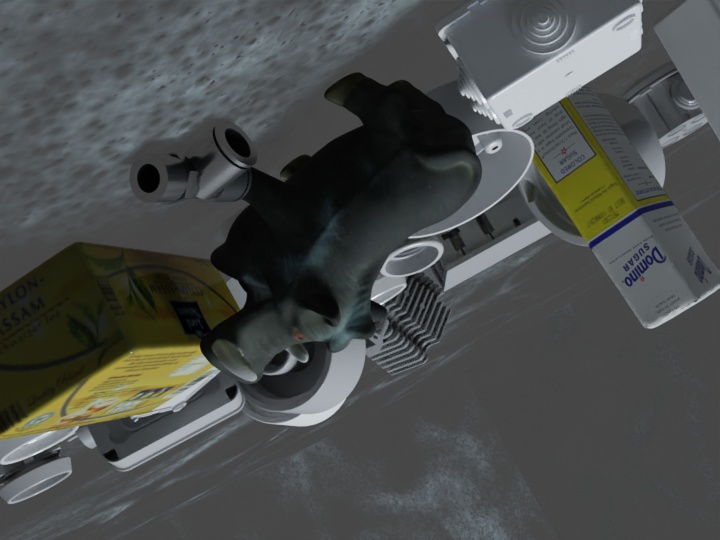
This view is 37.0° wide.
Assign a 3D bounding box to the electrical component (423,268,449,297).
[{"bbox_3d":[0.039,0.011,1.004,0.138,0.052,0.074,-19,166,-47],"label":"electrical component"}]

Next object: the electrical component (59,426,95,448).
[{"bbox_3d":[-0.211,0.120,0.882,0.079,0.043,0.077,-30,170,3],"label":"electrical component"}]

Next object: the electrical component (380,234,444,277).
[{"bbox_3d":[0.024,-0.034,0.707,0.044,0.065,0.044,-16,155,-8],"label":"electrical component"}]

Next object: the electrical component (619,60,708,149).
[{"bbox_3d":[0.253,-0.135,0.880,0.080,0.051,0.080,-28,170,-6],"label":"electrical component"}]

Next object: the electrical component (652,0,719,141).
[{"bbox_3d":[0.268,-0.144,0.718,0.109,0.108,0.056,-22,170,-35],"label":"electrical component"}]

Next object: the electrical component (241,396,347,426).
[{"bbox_3d":[-0.066,0.082,0.926,0.108,0.108,0.060,-33,163,20],"label":"electrical component"}]

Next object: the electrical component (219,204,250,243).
[{"bbox_3d":[-0.041,-0.001,0.659,0.043,0.077,0.079,-33,169,20],"label":"electrical component"}]

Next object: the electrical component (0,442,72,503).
[{"bbox_3d":[-0.256,0.141,0.820,0.078,0.057,0.058,-25,169,-23],"label":"electrical component"}]

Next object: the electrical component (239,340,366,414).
[{"bbox_3d":[-0.057,0.062,0.853,0.108,0.108,0.060,-33,163,21],"label":"electrical component"}]

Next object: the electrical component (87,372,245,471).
[{"bbox_3d":[-0.152,0.093,0.813,0.113,0.078,0.057,-27,167,-10],"label":"electrical component"}]

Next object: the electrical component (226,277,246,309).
[{"bbox_3d":[-0.056,0.007,0.723,0.064,0.042,0.081,-41,-177,3],"label":"electrical component"}]

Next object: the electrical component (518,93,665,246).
[{"bbox_3d":[0.174,-0.079,0.797,0.060,0.108,0.108,-30,172,-32],"label":"electrical component"}]

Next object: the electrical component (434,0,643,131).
[{"bbox_3d":[0.093,-0.117,0.540,0.100,0.048,0.100,-32,170,11],"label":"electrical component"}]

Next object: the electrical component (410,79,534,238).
[{"bbox_3d":[0.048,-0.065,0.625,0.099,0.064,0.099,-28,170,-5],"label":"electrical component"}]

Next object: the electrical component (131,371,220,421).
[{"bbox_3d":[-0.125,0.049,0.739,0.096,0.061,0.062,-40,167,16],"label":"electrical component"}]

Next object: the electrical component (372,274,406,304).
[{"bbox_3d":[0.000,0.000,0.832,0.058,0.057,0.078,-24,169,-26],"label":"electrical component"}]

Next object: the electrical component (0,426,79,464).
[{"bbox_3d":[-0.209,0.083,0.664,0.078,0.057,0.058,-33,169,19],"label":"electrical component"}]

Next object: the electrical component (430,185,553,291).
[{"bbox_3d":[0.138,-0.060,0.906,0.186,0.060,0.105,-29,170,-2],"label":"electrical component"}]
